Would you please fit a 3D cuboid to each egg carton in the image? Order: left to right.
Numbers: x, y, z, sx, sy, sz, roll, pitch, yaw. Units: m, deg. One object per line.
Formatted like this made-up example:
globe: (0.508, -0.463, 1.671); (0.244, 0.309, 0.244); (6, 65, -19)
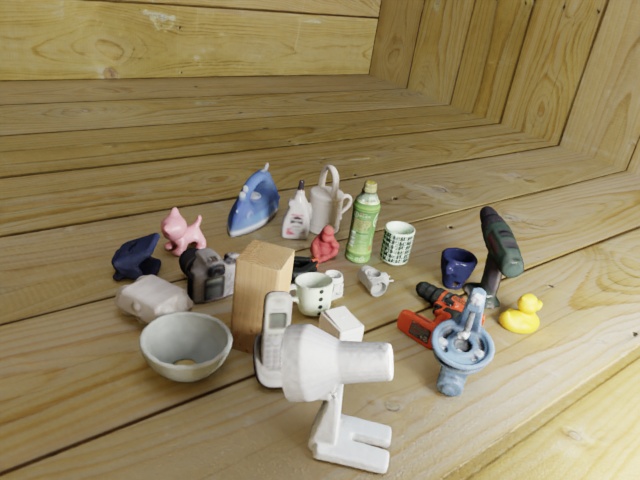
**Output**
egg carton: (-0.343, 0.130, 1.179); (0.150, 0.069, 0.107); (21, 29, 22)

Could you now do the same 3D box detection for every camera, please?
camera: (-0.251, 0.060, 1.308); (0.144, 0.101, 0.136); (-13, 35, -36)

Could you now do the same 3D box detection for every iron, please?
iron: (-0.195, -0.121, 1.629); (0.118, 0.141, 0.258); (14, 28, 10)

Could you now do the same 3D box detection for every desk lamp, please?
desk lamp: (0.030, 0.243, 0.918); (0.203, 0.213, 0.118); (11, 27, 5)

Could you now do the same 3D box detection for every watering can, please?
watering can: (0.012, -0.118, 1.629); (0.100, 0.194, 0.173); (30, 34, 36)

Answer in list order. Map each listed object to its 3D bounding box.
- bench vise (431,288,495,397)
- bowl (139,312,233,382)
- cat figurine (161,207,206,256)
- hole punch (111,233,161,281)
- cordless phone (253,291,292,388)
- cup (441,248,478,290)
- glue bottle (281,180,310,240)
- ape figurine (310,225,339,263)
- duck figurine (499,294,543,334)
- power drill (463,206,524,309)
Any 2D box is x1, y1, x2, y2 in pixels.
bench vise: (0.280, 0.169, 1.130); (0.121, 0.220, 0.207); (9, 27, 0)
bowl: (-0.246, 0.208, 1.053); (0.167, 0.075, 0.167); (7, 27, -3)
cat figurine: (-0.345, -0.027, 1.428); (0.067, 0.118, 0.128); (29, 33, 34)
hole punch: (-0.421, 0.035, 1.314); (0.101, 0.091, 0.108); (6, 27, -6)
cordless phone: (-0.047, 0.177, 1.052); (0.148, 0.185, 0.094); (-2, 29, -20)
cup: (0.339, 0.083, 1.451); (0.091, 0.095, 0.118); (24, 31, 27)
glue bottle: (-0.061, -0.084, 1.564); (0.078, 0.173, 0.037); (3, 28, -12)
ape figurine: (0.014, 0.005, 1.504); (0.078, 0.092, 0.076); (6, 27, -5)
duck figurine: (0.475, 0.166, 1.342); (0.105, 0.086, 0.077); (-2, 29, -20)
power drill: (0.422, 0.051, 1.413); (0.076, 0.208, 0.229); (4, 28, -10)
